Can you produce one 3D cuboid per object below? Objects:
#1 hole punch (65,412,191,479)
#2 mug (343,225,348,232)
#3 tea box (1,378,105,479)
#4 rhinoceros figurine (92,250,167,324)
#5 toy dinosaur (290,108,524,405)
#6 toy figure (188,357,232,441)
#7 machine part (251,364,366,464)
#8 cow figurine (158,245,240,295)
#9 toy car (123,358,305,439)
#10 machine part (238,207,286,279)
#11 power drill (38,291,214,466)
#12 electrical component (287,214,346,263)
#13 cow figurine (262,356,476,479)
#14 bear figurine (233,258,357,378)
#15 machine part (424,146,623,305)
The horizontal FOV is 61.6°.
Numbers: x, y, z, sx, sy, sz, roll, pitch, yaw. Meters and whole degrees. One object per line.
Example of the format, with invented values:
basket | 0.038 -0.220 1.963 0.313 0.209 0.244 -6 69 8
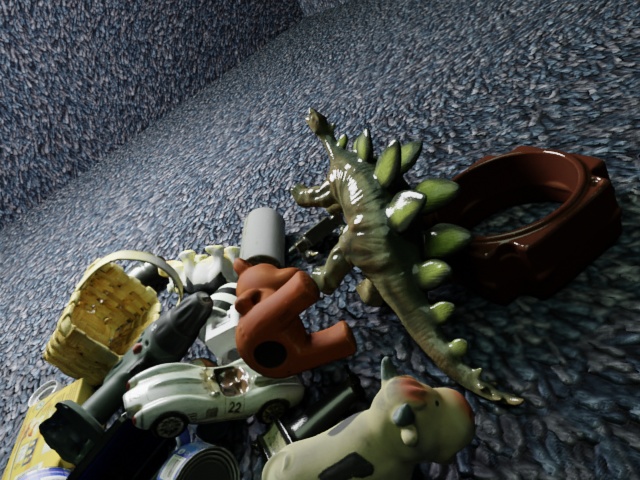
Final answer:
hole punch | -0.203 0.255 0.612 0.142 0.092 0.115 -53 -9 -4
mug | 0.081 -0.019 0.782 0.107 0.109 0.081 -17 25 45
tea box | -0.360 0.284 0.736 0.098 0.068 0.170 -28 27 3
rhinoceros figurine | -0.379 0.103 1.055 0.112 0.073 0.190 20 53 43
toy dinosaur | 0.078 -0.004 0.649 0.198 0.105 0.472 -49 53 40
toy figure | -0.148 0.194 0.698 0.064 0.057 0.155 -16 23 -14
machine part | -0.009 0.196 0.585 0.139 0.039 0.084 -39 21 -12
cow figurine | -0.214 0.067 0.947 0.167 0.098 0.068 -14 -12 31
toy car | -0.116 0.172 0.608 0.202 0.056 0.074 2 25 -27
machine part | -0.097 0.013 0.920 0.079 0.079 0.243 -25 28 9
power drill | -0.248 0.175 0.696 0.232 0.086 0.207 -44 9 32
electrical component | -0.001 -0.003 0.896 0.102 0.045 0.078 -38 1 -19
cow figurine | 0.041 0.182 0.464 0.195 0.127 0.086 -28 31 9
bear figurine | -0.043 0.077 0.662 0.132 0.120 0.196 -31 21 11
machine part | 0.238 -0.029 0.664 0.201 0.087 0.201 -38 29 -11
